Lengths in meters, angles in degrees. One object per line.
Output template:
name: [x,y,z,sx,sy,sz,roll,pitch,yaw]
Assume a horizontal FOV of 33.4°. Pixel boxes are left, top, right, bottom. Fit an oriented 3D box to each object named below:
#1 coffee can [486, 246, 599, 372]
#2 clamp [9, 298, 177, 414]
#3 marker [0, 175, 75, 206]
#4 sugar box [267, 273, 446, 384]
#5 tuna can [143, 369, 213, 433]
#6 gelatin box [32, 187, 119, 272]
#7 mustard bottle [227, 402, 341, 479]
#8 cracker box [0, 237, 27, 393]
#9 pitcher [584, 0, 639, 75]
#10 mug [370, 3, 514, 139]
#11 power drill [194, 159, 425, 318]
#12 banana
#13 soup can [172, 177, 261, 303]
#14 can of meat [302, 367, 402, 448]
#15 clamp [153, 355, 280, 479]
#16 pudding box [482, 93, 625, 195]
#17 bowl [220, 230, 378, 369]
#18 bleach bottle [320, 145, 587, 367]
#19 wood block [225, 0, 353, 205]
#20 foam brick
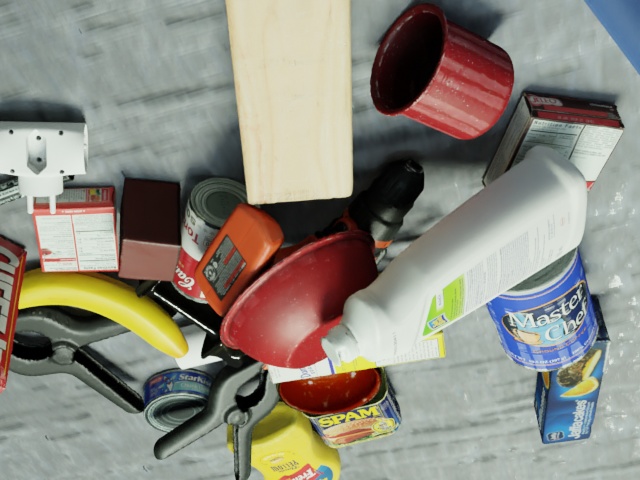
coffee can: [0.211,0.049,1.048,0.103,0.103,0.140,-17,137,11]
clamp: [-0.255,0.101,1.096,0.209,0.036,0.165,17,124,-20]
marker: [-0.271,-0.045,0.949,0.121,0.020,0.020,-18,136,13]
sugar box: [0.031,0.084,1.071,0.176,0.093,0.048,-8,137,2]
tuna can: [-0.156,0.183,1.201,0.086,0.034,0.086,-3,138,-3]
gelatin box: [-0.224,-0.009,0.987,0.073,0.030,0.089,-2,138,-7]
mustard bottle: [-0.029,0.267,1.290,0.096,0.058,0.191,-20,136,16]
cracker box: [-0.367,0.038,0.921,0.213,0.164,0.072,31,128,-34]
pitcher: [0.233,-0.178,0.698,0.149,0.243,0.145,5,136,-21]
mug: [0.093,-0.129,0.860,0.081,0.093,0.117,19,163,-31]
power drill: [-0.006,0.001,0.951,0.187,0.057,0.185,-5,139,-46]
banana: [-0.220,0.065,1.045,0.197,0.037,0.070,13,114,-8]
soup can: [-0.097,0.001,0.984,0.068,0.068,0.102,7,135,-15]
can of meat: [0.037,0.189,1.215,0.102,0.057,0.084,-15,140,10]
clamp: [-0.105,0.188,1.165,0.120,0.039,0.171,13,107,-32]
pudding box: [0.208,-0.076,0.959,0.090,0.039,0.114,6,134,-12]
bowl: [-0.005,0.064,0.930,0.162,0.055,0.162,-30,157,-14]
bleach bottle: [0.109,0.023,0.890,0.250,0.068,0.102,-31,139,-18]
wood block: [-0.023,-0.134,0.829,0.090,0.091,0.206,-5,137,-2]
foam brick: [-0.154,-0.009,0.959,0.051,0.078,0.053,5,137,-14]
